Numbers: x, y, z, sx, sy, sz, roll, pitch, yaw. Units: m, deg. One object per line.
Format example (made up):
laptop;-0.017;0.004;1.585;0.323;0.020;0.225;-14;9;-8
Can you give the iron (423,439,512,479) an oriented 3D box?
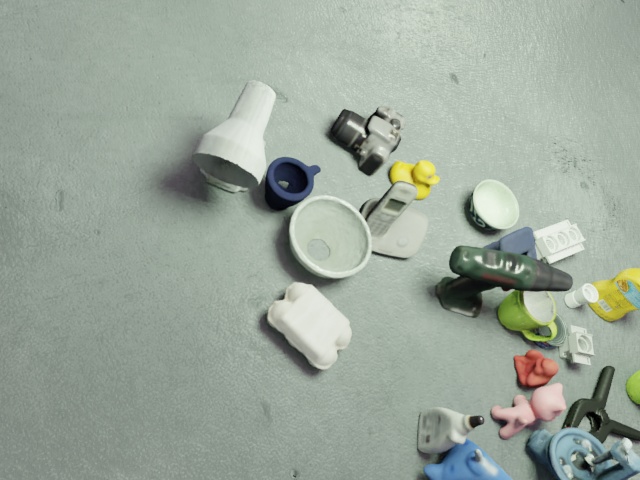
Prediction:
iron;0.310;0.445;0.979;0.258;0.141;0.119;44;58;0

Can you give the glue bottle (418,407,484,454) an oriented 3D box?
glue bottle;0.226;0.320;0.980;0.037;0.173;0.078;20;61;-14

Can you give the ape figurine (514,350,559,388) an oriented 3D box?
ape figurine;0.440;0.260;1.150;0.076;0.092;0.078;45;58;1

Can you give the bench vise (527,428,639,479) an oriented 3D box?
bench vise;0.511;0.420;1.033;0.207;0.219;0.122;38;58;-3

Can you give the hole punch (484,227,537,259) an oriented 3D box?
hole punch;0.426;0.034;1.248;0.109;0.091;0.101;-20;76;-30

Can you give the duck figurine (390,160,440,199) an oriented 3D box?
duck figurine;0.209;-0.143;1.236;0.105;0.086;0.077;33;58;-7

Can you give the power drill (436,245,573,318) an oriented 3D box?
power drill;0.335;0.082;1.117;0.230;0.208;0.075;17;61;-16

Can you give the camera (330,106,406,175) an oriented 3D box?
camera;0.103;-0.237;1.223;0.137;0.100;0.143;30;58;-8

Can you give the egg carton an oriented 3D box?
egg carton;-0.017;0.150;1.012;0.150;0.069;0.107;43;58;0

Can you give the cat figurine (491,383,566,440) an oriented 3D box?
cat figurine;0.412;0.324;1.093;0.128;0.117;0.067;-18;75;-29

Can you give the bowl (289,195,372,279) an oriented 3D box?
bowl;0.010;0.004;1.088;0.168;0.074;0.167;10;64;-20

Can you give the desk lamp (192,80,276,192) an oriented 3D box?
desk lamp;-0.148;-0.169;1.015;0.118;0.213;0.203;23;60;-12

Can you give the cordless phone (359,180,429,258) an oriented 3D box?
cordless phone;0.159;-0.044;1.110;0.148;0.184;0.094;12;63;-18

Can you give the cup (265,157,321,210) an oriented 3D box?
cup;-0.059;-0.103;1.094;0.118;0.094;0.091;-27;80;-31
